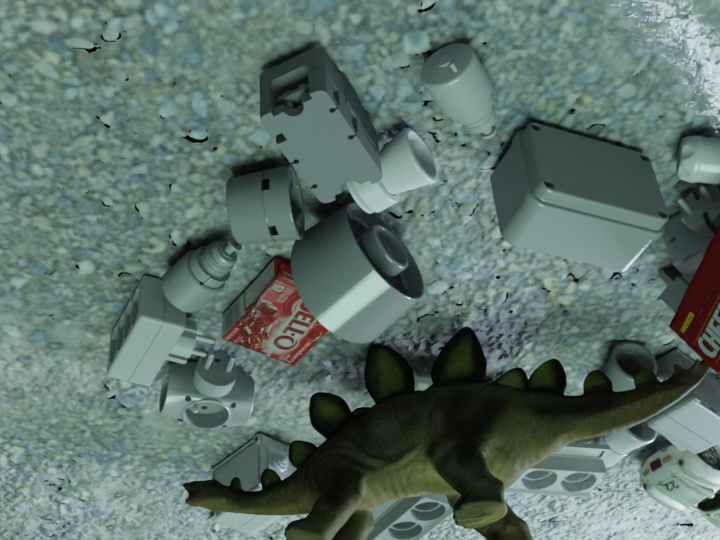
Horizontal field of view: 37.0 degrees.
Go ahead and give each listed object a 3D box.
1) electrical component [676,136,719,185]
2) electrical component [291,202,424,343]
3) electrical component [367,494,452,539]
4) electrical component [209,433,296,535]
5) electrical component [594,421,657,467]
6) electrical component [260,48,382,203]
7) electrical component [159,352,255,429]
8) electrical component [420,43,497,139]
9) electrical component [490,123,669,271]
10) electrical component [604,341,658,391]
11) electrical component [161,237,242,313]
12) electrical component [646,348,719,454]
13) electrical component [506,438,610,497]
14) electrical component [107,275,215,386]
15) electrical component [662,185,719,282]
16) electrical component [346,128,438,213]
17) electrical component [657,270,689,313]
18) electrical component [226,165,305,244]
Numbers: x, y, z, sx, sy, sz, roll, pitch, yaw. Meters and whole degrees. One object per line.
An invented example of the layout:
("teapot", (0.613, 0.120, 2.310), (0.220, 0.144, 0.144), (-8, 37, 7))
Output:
("electrical component", (0.268, -0.080, 0.797), (0.061, 0.035, 0.035), (8, 138, 11))
("electrical component", (0.000, 0.000, 0.816), (0.064, 0.099, 0.099), (-37, 129, 21))
("electrical component", (0.043, 0.241, 1.102), (0.079, 0.063, 0.121), (21, 131, -26))
("electrical component", (-0.095, 0.209, 1.053), (0.061, 0.061, 0.096), (30, 126, -32))
("electrical component", (0.256, 0.166, 1.062), (0.044, 0.044, 0.065), (15, 138, -21))
("electrical component", (-0.027, -0.100, 0.736), (0.050, 0.055, 0.089), (-22, 135, 17))
("electrical component", (-0.130, 0.099, 0.946), (0.077, 0.044, 0.079), (11, 134, -17))
("electrical component", (0.073, -0.119, 0.738), (0.040, 0.040, 0.078), (-24, 134, 18))
("electrical component", (0.161, -0.054, 0.790), (0.113, 0.078, 0.057), (12, 137, -19))
("electrical component", (0.241, 0.102, 0.992), (0.044, 0.044, 0.065), (5, 141, -11))
("electrical component", (-0.122, 0.001, 0.844), (0.040, 0.040, 0.078), (30, 126, -32))
("electrical component", (0.298, 0.123, 1.004), (0.096, 0.061, 0.061), (31, 126, -32))
("electrical component", (0.170, 0.180, 1.051), (0.121, 0.063, 0.078), (6, 136, -12))
("electrical component", (-0.160, 0.056, 0.894), (0.076, 0.047, 0.083), (17, 132, -23))
("electrical component", (0.275, -0.040, 0.839), (0.083, 0.047, 0.076), (-32, 131, 25))
("electrical component", (0.022, -0.071, 0.780), (0.055, 0.045, 0.045), (-28, 133, 22))
("electrical component", (0.320, 0.033, 0.905), (0.121, 0.078, 0.063), (25, 109, -29))
("electrical component", (-0.070, -0.047, 0.790), (0.047, 0.055, 0.055), (-8, 137, 7))
